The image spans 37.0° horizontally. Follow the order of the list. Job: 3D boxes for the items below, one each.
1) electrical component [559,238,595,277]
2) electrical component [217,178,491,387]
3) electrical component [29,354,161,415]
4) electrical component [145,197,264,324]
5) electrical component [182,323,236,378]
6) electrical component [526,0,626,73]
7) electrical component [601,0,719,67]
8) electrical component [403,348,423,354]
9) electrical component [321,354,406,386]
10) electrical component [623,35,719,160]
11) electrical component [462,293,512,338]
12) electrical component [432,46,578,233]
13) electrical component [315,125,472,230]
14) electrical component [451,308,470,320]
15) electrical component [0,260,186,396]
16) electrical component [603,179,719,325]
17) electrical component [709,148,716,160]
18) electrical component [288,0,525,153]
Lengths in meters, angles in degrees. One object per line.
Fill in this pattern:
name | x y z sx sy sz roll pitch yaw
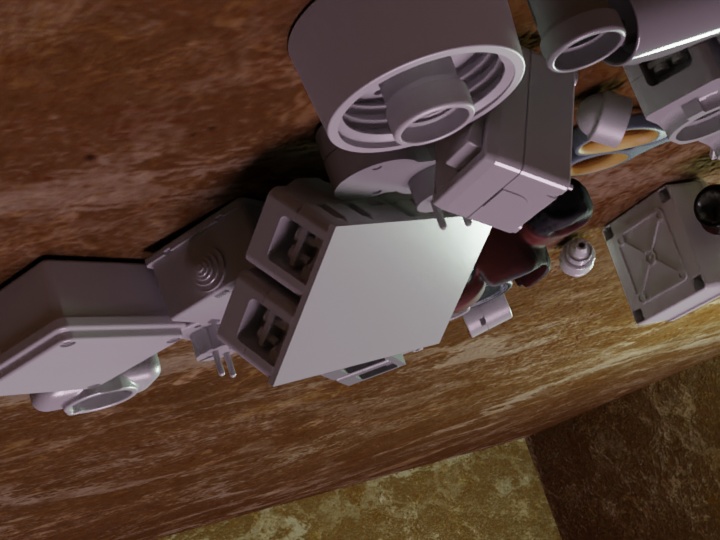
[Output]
electrical component | 0.218 -0.016 1.075 0.035 0.035 0.061 -19 163 -1
electrical component | 0.000 0.000 0.695 0.186 0.060 0.105 -8 126 -54
electrical component | -0.206 0.073 0.825 0.095 0.059 0.054 -9 162 -32
electrical component | -0.079 -0.002 0.724 0.100 0.048 0.100 -30 161 24
electrical component | -0.110 0.044 0.806 0.047 0.076 0.066 -23 164 15
electrical component | 0.102 -0.126 0.523 0.040 0.046 0.040 -18 165 -5
electrical component | 0.151 -0.132 0.565 0.077 0.043 0.079 -20 179 -22
electrical component | 0.016 0.043 0.998 0.062 0.061 0.096 -20 157 4
electrical component | -0.019 0.038 0.869 0.062 0.089 0.150 -21 165 8
electrical component | 0.250 -0.125 0.678 0.105 0.060 0.186 -28 162 31
electrical component | 0.126 0.035 1.107 0.047 0.055 0.055 -24 165 3
electrical component | 0.077 -0.080 0.592 0.061 0.096 0.062 18 151 -18
electrical component | 0.045 -0.058 0.639 0.138 0.073 0.052 -9 162 -33
electrical component | 0.071 0.016 0.968 0.066 0.055 0.048 -10 163 -30
electrical component | -0.195 0.039 0.725 0.109 0.056 0.109 -29 162 32
electrical component | 0.300 -0.015 1.034 0.056 0.108 0.109 -7 161 -28
electrical component | 0.323 -0.099 0.853 0.081 0.063 0.042 -22 164 11
electrical component | 0.026 -0.095 0.512 0.108 0.060 0.108 -18 165 -5
